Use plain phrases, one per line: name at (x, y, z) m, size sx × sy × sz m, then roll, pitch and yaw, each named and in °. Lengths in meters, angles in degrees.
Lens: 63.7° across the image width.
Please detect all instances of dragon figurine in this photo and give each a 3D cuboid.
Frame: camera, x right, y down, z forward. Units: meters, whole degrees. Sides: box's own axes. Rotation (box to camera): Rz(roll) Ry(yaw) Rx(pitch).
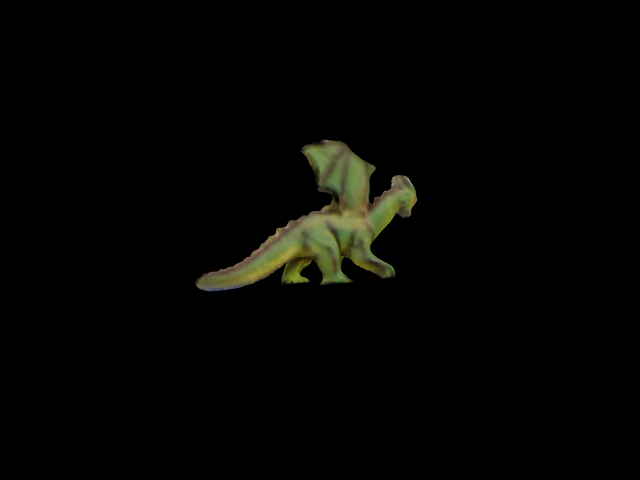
dragon figurine at (0.003, -0.043, 0.850) m, size 0.411 × 0.243 × 0.122 m, roll -1°, pitch 1°, yaw -28°
